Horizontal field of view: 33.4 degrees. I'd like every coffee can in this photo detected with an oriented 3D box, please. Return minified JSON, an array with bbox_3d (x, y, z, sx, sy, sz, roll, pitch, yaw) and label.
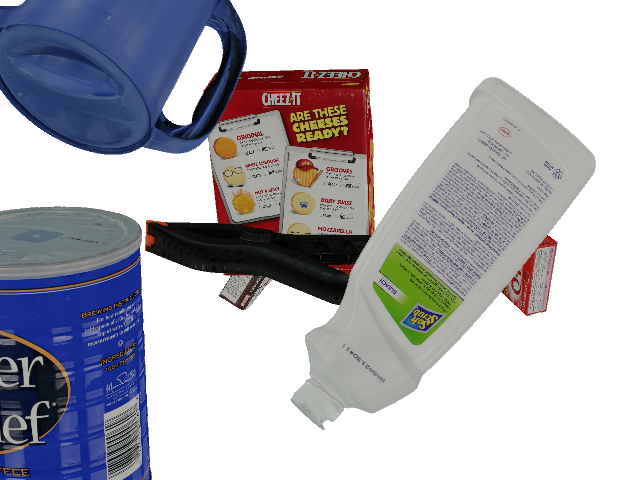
[{"bbox_3d":[-0.139,0.063,0.542,0.103,0.140,0.103,0,17,0],"label":"coffee can"}]

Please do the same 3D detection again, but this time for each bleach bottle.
[{"bbox_3d":[0.068,0.015,0.707,0.102,0.250,0.068,40,-10,11],"label":"bleach bottle"}]

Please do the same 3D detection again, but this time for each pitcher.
[{"bbox_3d":[-0.137,-0.190,0.847,0.145,0.242,0.149,7,-36,26],"label":"pitcher"}]

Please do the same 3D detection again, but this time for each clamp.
[{"bbox_3d":[-0.049,0.012,0.883,0.210,0.036,0.164,7,12,7],"label":"clamp"}]

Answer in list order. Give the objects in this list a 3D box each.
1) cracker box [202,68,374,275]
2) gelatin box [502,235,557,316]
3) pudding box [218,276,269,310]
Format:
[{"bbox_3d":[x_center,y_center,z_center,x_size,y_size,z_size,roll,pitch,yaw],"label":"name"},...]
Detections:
[{"bbox_3d":[-0.027,-0.069,1.118,0.164,0.214,0.072,0,28,7],"label":"cracker box"},{"bbox_3d":[0.221,0.026,1.167,0.030,0.089,0.073,-10,30,-21],"label":"gelatin box"},{"bbox_3d":[-0.069,0.024,1.293,0.039,0.090,0.113,33,26,2],"label":"pudding box"}]
